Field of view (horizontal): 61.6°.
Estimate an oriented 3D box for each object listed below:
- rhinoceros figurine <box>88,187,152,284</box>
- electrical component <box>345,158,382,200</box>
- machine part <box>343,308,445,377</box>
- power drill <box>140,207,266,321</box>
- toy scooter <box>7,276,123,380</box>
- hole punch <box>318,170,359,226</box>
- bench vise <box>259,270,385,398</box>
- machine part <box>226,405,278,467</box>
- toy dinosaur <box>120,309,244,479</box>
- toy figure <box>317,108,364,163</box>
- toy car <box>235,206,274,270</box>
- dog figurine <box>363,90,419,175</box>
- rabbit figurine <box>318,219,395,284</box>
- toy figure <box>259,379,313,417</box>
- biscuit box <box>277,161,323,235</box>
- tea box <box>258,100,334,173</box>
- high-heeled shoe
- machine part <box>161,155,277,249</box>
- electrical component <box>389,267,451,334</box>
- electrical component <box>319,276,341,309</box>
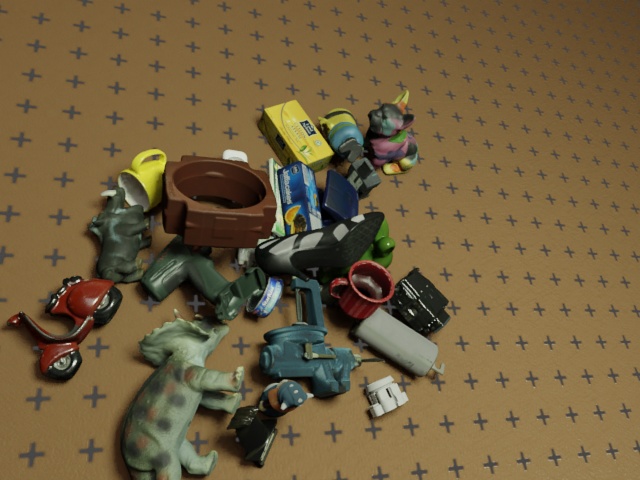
[{"bbox_3d":[-0.372,-0.008,0.998,0.112,0.073,0.190,0,65,-11],"label":"rhinoceros figurine"},{"bbox_3d":[0.101,-0.150,1.242,0.048,0.119,0.075,-25,73,-31],"label":"electrical component"},{"bbox_3d":[0.151,0.203,1.093,0.243,0.079,0.079,34,55,-3],"label":"machine part"},{"bbox_3d":[-0.200,0.043,0.997,0.207,0.085,0.232,32,58,24],"label":"power drill"},{"bbox_3d":[-0.428,0.128,0.894,0.135,0.075,0.184,29,60,-5],"label":"toy scooter"},{"bbox_3d":[0.038,-0.081,1.198,0.116,0.092,0.142,19,53,-17],"label":"hole punch"},{"bbox_3d":[-0.014,0.172,1.019,0.223,0.129,0.240,4,66,-24],"label":"bench vise"},{"bbox_3d":[-0.108,0.321,0.896,0.039,0.138,0.084,12,54,27],"label":"machine part"},{"bbox_3d":[-0.244,0.289,0.864,0.192,0.131,0.405,19,64,8],"label":"toy dinosaur"},{"bbox_3d":[0.057,-0.248,1.268,0.089,0.082,0.180,-18,35,-6],"label":"toy figure"},{"bbox_3d":[-0.130,-0.027,1.114,0.073,0.056,0.202,12,59,-18],"label":"toy car"},{"bbox_3d":[0.183,-0.252,1.274,0.191,0.219,0.108,3,66,-21],"label":"dog figurine"},{"bbox_3d":[0.090,0.016,1.142,0.170,0.159,0.121,9,49,-36],"label":"rabbit figurine"},{"bbox_3d":[-0.065,0.270,0.918,0.058,0.154,0.064,44,57,1],"label":"toy figure"},{"bbox_3d":[-0.039,-0.061,1.119,0.059,0.063,0.202,28,48,-58],"label":"biscuit box"},{"bbox_3d":[-0.058,-0.233,1.252,0.098,0.068,0.170,-28,75,-32],"label":"tea box"},{"bbox_3d":[-0.002,-0.003,1.034,0.249,0.086,0.145,-35,45,-27],"label":"high-heeled shoe"},{"bbox_3d":[-0.191,-0.071,1.003,0.201,0.087,0.202,3,37,-20],"label":"machine part"},{"bbox_3d":[0.217,0.134,1.147,0.134,0.058,0.115,48,31,9],"label":"electrical component"},{"bbox_3d":[0.027,0.103,1.098,0.094,0.063,0.021,39,28,-21],"label":"electrical component"}]
